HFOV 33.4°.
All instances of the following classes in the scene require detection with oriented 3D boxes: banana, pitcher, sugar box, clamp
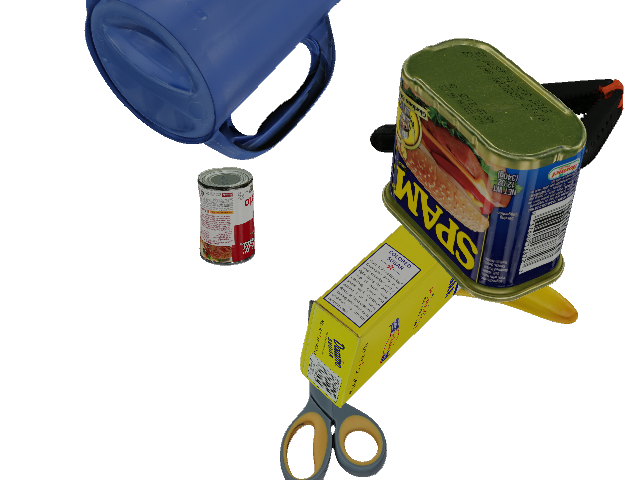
[{"bbox_3d":[0.166,0.051,1.103,0.198,0.037,0.069,7,41,12],"label":"banana"},{"bbox_3d":[-0.055,-0.190,0.861,0.145,0.149,0.242,26,57,29],"label":"pitcher"},{"bbox_3d":[0.062,0.029,0.738,0.176,0.048,0.093,-38,-23,-30],"label":"sugar box"},{"bbox_3d":[0.164,-0.070,0.884,0.210,0.164,0.036,-21,-39,-2],"label":"clamp"}]

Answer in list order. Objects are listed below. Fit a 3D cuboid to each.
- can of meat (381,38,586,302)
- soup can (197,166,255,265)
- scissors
[{"bbox_3d":[0.076,-0.036,0.510,0.057,0.084,0.102,-20,47,-23],"label":"can of meat"},{"bbox_3d":[-0.114,-0.030,1.290,0.068,0.102,0.068,0,26,0],"label":"soup can"},{"bbox_3d":[0.018,0.128,0.912,0.096,0.016,0.201,4,45,12],"label":"scissors"}]
